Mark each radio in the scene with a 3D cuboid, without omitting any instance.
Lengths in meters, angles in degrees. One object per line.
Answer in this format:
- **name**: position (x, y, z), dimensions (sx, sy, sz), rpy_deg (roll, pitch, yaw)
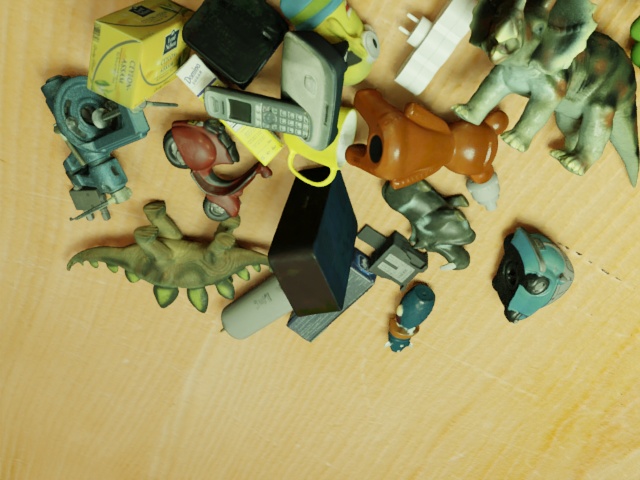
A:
- **radio**: position (-0.002, -0.002, 0.811), dimensions (0.073, 0.230, 0.130), rpy_deg (-8, 126, 19)

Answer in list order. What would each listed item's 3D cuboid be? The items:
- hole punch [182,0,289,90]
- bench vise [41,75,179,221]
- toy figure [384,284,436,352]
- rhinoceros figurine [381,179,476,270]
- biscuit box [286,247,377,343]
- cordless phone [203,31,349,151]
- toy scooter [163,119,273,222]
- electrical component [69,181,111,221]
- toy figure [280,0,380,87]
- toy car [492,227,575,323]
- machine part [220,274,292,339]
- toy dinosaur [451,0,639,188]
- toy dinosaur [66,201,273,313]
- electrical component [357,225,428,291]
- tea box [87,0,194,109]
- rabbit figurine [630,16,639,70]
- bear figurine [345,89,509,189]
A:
- **hole punch**: position (-0.116, -0.282, 0.745), dimensions (0.142, 0.092, 0.116), rpy_deg (39, 90, -9)
- **bench vise**: position (-0.335, -0.161, 0.837), dimensions (0.241, 0.129, 0.223), rpy_deg (-8, 103, 39)
- **toy figure**: position (0.161, 0.146, 0.975), dimensions (0.064, 0.058, 0.154), rpy_deg (24, 130, 3)
- **rhinoceros figurine**: position (0.177, -0.028, 0.843), dimensions (0.112, 0.073, 0.190), rpy_deg (-36, 109, 29)
- **biscuit box**: position (0.022, 0.102, 0.977), dimensions (0.063, 0.059, 0.202), rpy_deg (37, 124, -10)
- **cordless phone**: position (-0.060, -0.198, 0.685), dimensions (0.184, 0.089, 0.146), rpy_deg (10, 144, 2)
- **toy scooter**: position (-0.156, -0.122, 0.861), dimensions (0.135, 0.075, 0.183), rpy_deg (-19, 117, 19)
- **electrical component**: position (-0.423, -0.077, 0.987), dimensions (0.063, 0.021, 0.093), rpy_deg (-1, 122, 14)
- **toy figure**: position (0.006, -0.287, 0.707), dimensions (0.180, 0.082, 0.089), rpy_deg (42, 142, -24)
- **toy car**: position (0.343, 0.059, 0.847), dimensions (0.103, 0.109, 0.161), rpy_deg (-4, 133, -4)
- **machine part**: position (-0.106, 0.121, 1.009), dimensions (0.243, 0.079, 0.079), rpy_deg (-33, 111, 31)
- **toy dinosaur**: position (0.311, -0.191, 0.658), dimensions (0.404, 0.131, 0.192), rpy_deg (10, 120, -32)
- **toy dinosaur**: position (-0.276, 0.037, 0.982), dimensions (0.472, 0.105, 0.198), rpy_deg (9, 129, 14)
- **electrical component**: position (0.117, 0.024, 0.909), dimensions (0.119, 0.048, 0.075), rpy_deg (36, 124, -13)
- **tea box**: position (-0.236, -0.258, 0.728), dimensions (0.068, 0.170, 0.098), rpy_deg (25, 128, -2)
- **rabbit figurine**: position (0.434, -0.234, 0.584), dimensions (0.159, 0.170, 0.121), rpy_deg (31, 83, 9)
- **bear figurine**: position (0.152, -0.141, 0.753), dimensions (0.196, 0.132, 0.120), rpy_deg (-9, 123, -24)
